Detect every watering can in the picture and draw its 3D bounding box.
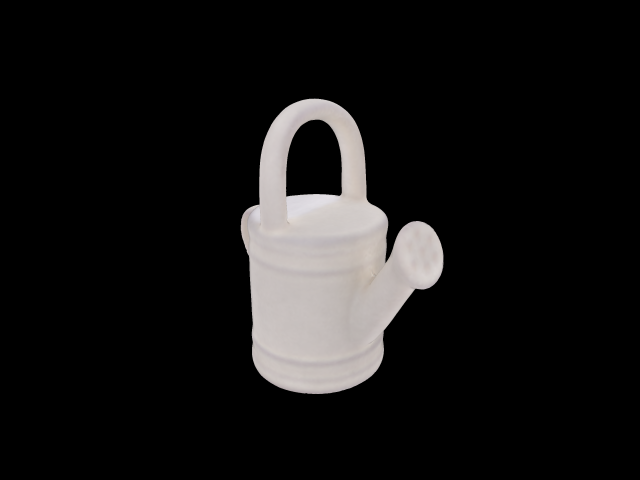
[{"bbox_3d":[0.005,0.001,0.402,0.172,0.194,0.101,9,23,22],"label":"watering can"}]
